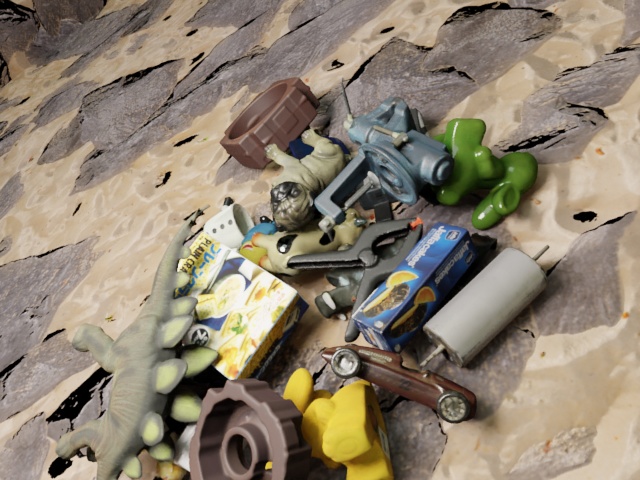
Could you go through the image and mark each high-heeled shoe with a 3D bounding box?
[{"bbox_3d":[0.180,-0.158,1.003,0.086,0.145,0.249,-28,16,17],"label":"high-heeled shoe"}]

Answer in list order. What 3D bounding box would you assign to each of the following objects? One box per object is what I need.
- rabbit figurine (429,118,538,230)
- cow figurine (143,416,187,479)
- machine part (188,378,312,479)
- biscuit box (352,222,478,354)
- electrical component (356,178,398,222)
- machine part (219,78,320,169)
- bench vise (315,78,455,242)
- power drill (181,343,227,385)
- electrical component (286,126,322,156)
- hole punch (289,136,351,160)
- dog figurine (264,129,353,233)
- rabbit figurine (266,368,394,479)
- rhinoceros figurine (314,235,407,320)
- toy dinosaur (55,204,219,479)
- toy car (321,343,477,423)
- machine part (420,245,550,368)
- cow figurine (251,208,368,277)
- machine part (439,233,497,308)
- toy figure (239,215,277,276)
[{"bbox_3d":[0.269,-0.104,0.844,0.170,0.121,0.159,6,70,-11],"label":"rabbit figurine"},{"bbox_3d":[-0.238,0.279,0.821,0.098,0.068,0.168,-48,60,-1],"label":"cow figurine"},{"bbox_3d":[-0.088,0.261,0.661,0.179,0.056,0.179,-6,80,40],"label":"machine part"},{"bbox_3d":[0.137,0.064,0.754,0.202,0.062,0.059,-47,38,-19],"label":"biscuit box"},{"bbox_3d":[0.104,-0.086,0.976,0.075,0.047,0.119,-14,46,19],"label":"electrical component"},{"bbox_3d":[-0.108,-0.250,1.163,0.201,0.087,0.202,-51,30,-11],"label":"machine part"},{"bbox_3d":[0.073,-0.111,0.826,0.240,0.128,0.224,-45,60,-9],"label":"bench vise"},{"bbox_3d":[-0.215,0.153,0.932,0.232,0.085,0.207,-12,55,20],"label":"power drill"},{"bbox_3d":[-0.034,-0.203,1.154,0.078,0.045,0.102,-40,34,34],"label":"electrical component"},{"bbox_3d":[0.005,-0.154,1.060,0.116,0.092,0.142,-25,42,2],"label":"hole punch"},{"bbox_3d":[-0.006,-0.090,0.907,0.172,0.121,0.191,-22,37,-1],"label":"dog figurine"},{"bbox_3d":[-0.007,0.248,0.703,0.173,0.121,0.162,-26,41,12],"label":"rabbit figurine"},{"bbox_3d":[0.078,0.058,0.856,0.190,0.073,0.112,-29,56,1],"label":"rhinoceros figurine"},{"bbox_3d":[-0.247,0.174,0.766,0.199,0.105,0.471,-1,76,23],"label":"toy dinosaur"},{"bbox_3d":[0.100,0.174,0.683,0.202,0.089,0.053,21,89,13],"label":"toy car"},{"bbox_3d":[0.227,0.091,0.738,0.243,0.079,0.079,-42,46,-8],"label":"machine part"},{"bbox_3d":[-0.002,-0.003,0.909,0.195,0.085,0.127,-30,37,-34],"label":"cow figurine"},{"bbox_3d":[0.211,0.045,0.811,0.139,0.039,0.084,-45,36,-11],"label":"machine part"},{"bbox_3d":[-0.107,0.033,0.965,0.082,0.089,0.180,-45,14,50],"label":"toy figure"}]
